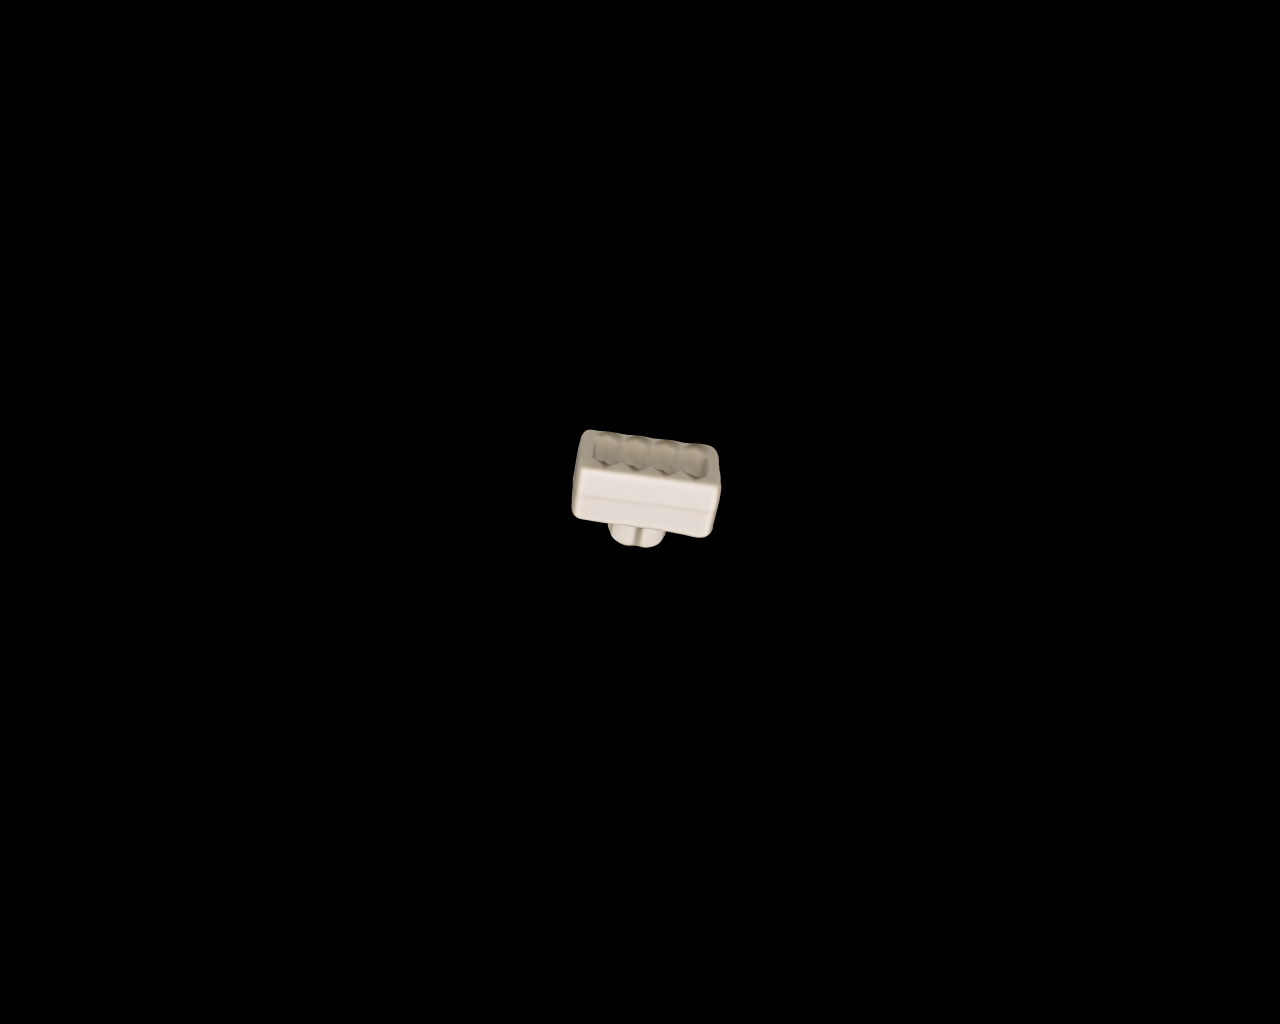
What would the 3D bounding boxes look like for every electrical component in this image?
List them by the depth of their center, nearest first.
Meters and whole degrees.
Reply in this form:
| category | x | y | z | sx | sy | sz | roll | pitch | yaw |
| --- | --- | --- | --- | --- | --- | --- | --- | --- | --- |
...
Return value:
| category | x | y | z | sx | sy | sz | roll | pitch | yaw |
| --- | --- | --- | --- | --- | --- | --- | --- | --- | --- |
| electrical component | 0.001 | -0.003 | 0.650 | 0.083 | 0.075 | 0.047 | 8 | 34 | -5 |
